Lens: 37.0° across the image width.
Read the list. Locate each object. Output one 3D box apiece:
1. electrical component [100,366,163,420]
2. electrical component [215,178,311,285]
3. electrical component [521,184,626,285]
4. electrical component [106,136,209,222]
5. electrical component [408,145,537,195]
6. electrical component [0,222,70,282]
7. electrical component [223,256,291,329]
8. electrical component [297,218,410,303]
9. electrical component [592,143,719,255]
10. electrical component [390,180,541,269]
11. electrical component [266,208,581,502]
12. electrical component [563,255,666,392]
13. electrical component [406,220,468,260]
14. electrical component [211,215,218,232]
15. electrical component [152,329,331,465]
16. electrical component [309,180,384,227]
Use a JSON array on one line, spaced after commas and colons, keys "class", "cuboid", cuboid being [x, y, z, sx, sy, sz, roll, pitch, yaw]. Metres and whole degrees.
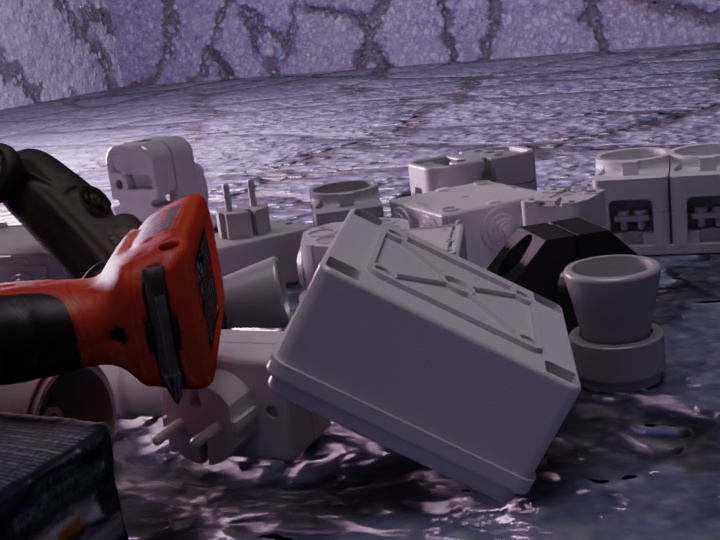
[{"class": "electrical component", "cuboid": [-0.100, 0.054, 0.528, 0.046, 0.040, 0.040, 3, 16, 14]}, {"class": "electrical component", "cuboid": [-0.081, -0.025, 0.754, 0.083, 0.075, 0.047, -14, 16, -27]}, {"class": "electrical component", "cuboid": [0.126, -0.018, 0.655, 0.042, 0.063, 0.081, 5, 18, 37]}, {"class": "electrical component", "cuboid": [-0.167, -0.062, 0.896, 0.054, 0.095, 0.059, 3, 17, 34]}, {"class": "electrical component", "cuboid": [0.090, -0.061, 0.849, 0.095, 0.059, 0.054, -12, 15, -19]}, {"class": "electrical component", "cuboid": [-0.217, 0.008, 0.712, 0.062, 0.061, 0.096, -2, 17, -8]}, {"class": "electrical component", "cuboid": [-0.078, 0.019, 0.652, 0.065, 0.044, 0.044, -11, 14, 1]}, {"class": "electrical component", "cuboid": [0.000, 0.000, 0.668, 0.080, 0.051, 0.080, -6, 15, 2]}, {"class": "electrical component", "cuboid": [0.241, -0.053, 0.742, 0.150, 0.061, 0.089, -2, 15, 19]}, {"class": "electrical component", "cuboid": [0.077, -0.029, 0.753, 0.100, 0.048, 0.100, -13, 15, -22]}, {"class": "electrical component", "cuboid": [0.028, 0.029, 0.441, 0.109, 0.056, 0.108, 26, 16, -1]}, {"class": "electrical component", "cuboid": [0.120, 0.025, 0.508, 0.045, 0.055, 0.045, -7, 14, 2]}, {"class": "electrical component", "cuboid": [0.026, 0.015, 0.577, 0.062, 0.061, 0.096, -5, 14, 9]}, {"class": "electrical component", "cuboid": [-0.109, -0.018, 0.811, 0.081, 0.042, 0.064, -11, 11, -18]}, {"class": "electrical component", "cuboid": [-0.060, 0.060, 0.469, 0.066, 0.047, 0.077, 0, 16, 25]}, {"class": "electrical component", "cuboid": [-0.009, -0.034, 0.797, 0.050, 0.055, 0.089, -7, 14, -3]}]
